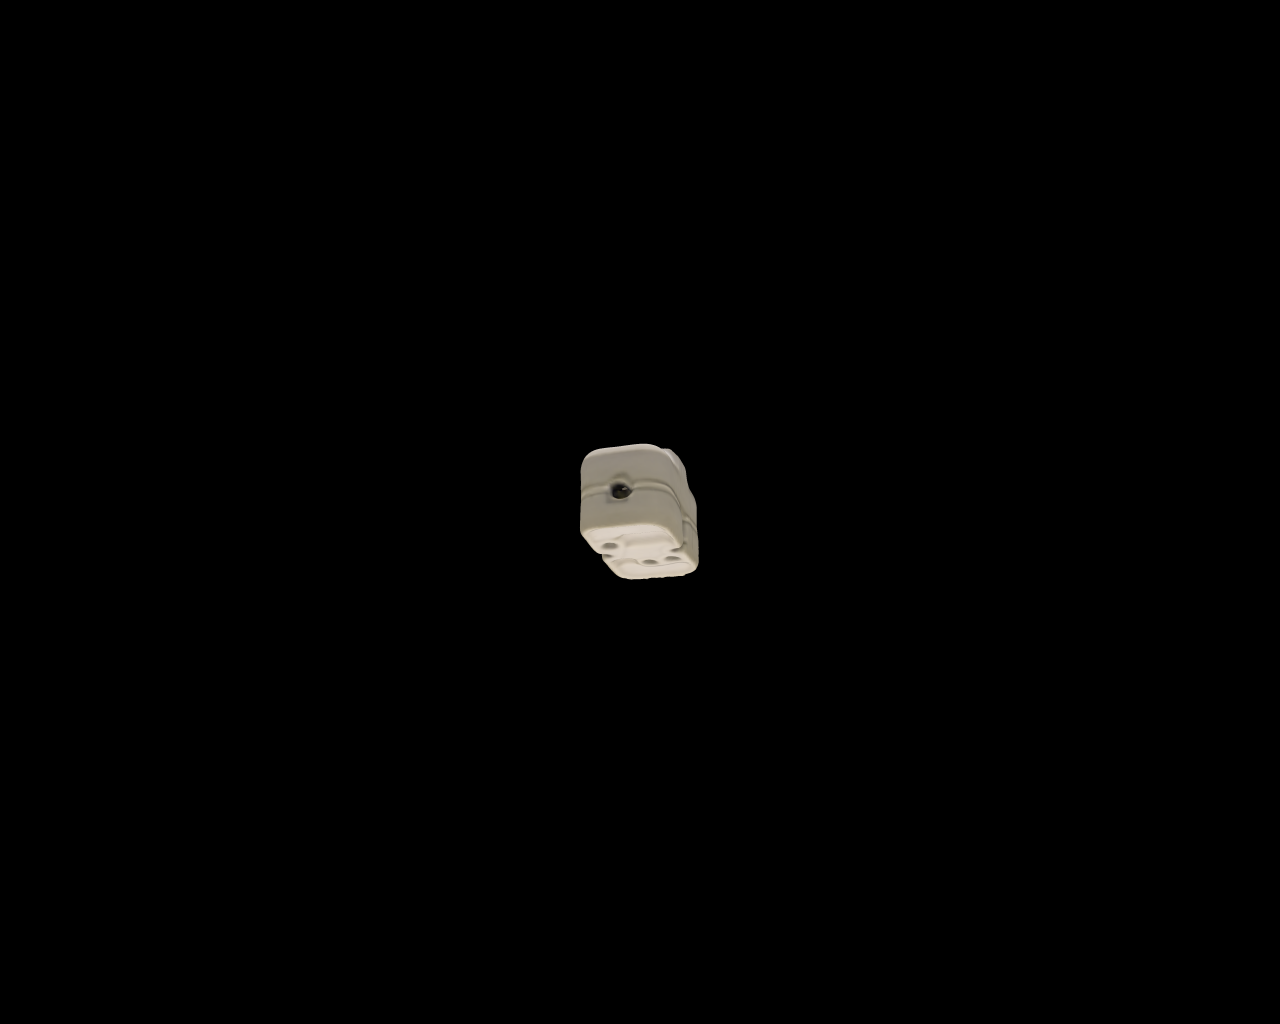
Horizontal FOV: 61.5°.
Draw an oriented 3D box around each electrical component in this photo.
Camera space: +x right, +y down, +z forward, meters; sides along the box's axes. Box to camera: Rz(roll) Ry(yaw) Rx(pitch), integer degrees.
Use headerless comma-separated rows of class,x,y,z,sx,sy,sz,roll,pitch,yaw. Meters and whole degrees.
electrical component,0.001,-0.003,0.650,0.054,0.059,0.095,-6,-23,14
